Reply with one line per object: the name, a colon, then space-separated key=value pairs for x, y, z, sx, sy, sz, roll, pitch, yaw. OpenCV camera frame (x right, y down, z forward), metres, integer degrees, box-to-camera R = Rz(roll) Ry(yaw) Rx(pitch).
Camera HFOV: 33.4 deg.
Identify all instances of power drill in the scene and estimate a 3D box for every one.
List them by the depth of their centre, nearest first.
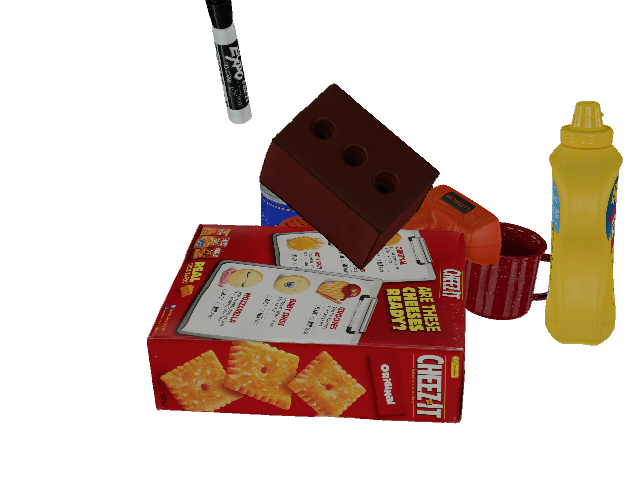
power drill: x=0.070 y=0.011 z=0.985 sx=0.187 sy=0.057 sz=0.185 roll=-14 pitch=30 yaw=-23

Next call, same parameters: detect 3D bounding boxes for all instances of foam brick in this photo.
foam brick: x=0.014 y=-0.034 z=0.573 sx=0.078 sy=0.053 sz=0.051 roll=41 pitch=-24 yaw=10

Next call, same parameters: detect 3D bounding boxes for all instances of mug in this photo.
mug: x=0.209 y=0.036 z=1.177 sx=0.117 sy=0.081 sz=0.093 roll=6 pitch=25 yaw=4

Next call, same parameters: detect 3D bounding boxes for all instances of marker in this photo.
marker: x=-0.069 y=-0.139 z=0.812 sx=0.020 sy=0.020 sz=0.121 roll=0 pitch=-41 yaw=7

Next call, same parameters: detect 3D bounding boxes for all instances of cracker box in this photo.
cracker box: x=-0.002 y=0.057 z=0.784 sx=0.214 sy=0.072 sz=0.164 roll=2 pitch=30 yaw=7

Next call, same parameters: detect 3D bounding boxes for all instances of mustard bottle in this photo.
mustard bottle: x=0.215 y=-0.018 z=0.873 sx=0.058 sy=0.192 sz=0.096 roll=2 pitch=18 yaw=16

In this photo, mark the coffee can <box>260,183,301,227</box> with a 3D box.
coffee can: x=-0.025 y=-0.008 z=1.355 sx=0.103 sy=0.140 sz=0.103 roll=1 pitch=27 yaw=-1
